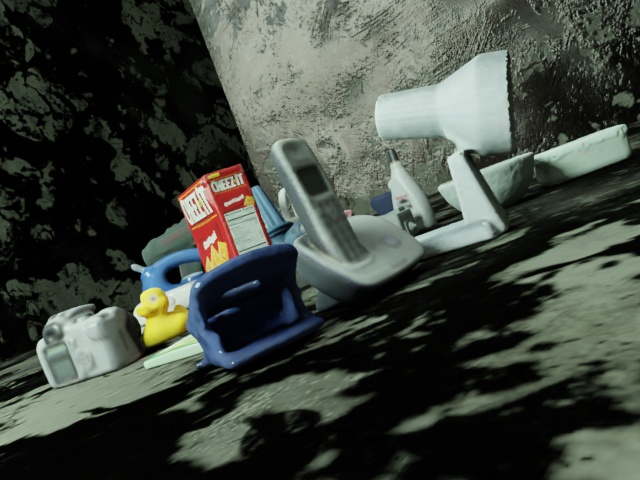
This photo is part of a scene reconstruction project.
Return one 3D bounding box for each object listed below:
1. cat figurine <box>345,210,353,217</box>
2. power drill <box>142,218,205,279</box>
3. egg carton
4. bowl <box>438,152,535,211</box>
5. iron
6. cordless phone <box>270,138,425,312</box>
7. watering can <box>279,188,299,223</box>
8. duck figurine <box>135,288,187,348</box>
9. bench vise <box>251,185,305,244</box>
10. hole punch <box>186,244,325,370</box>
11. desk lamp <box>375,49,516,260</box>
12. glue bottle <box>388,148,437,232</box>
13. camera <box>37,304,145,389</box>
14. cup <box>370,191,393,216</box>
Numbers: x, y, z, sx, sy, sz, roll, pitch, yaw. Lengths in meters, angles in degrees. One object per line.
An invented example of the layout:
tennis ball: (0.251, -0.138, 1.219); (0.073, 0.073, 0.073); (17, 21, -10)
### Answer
cat figurine: (0.018, -0.017, 1.246); (0.127, 0.118, 0.067); (-19, 3, 36)
power drill: (-0.272, 0.043, 1.300); (0.230, 0.208, 0.075); (-22, 3, -17)
egg carton: (-0.262, 0.124, 1.044); (0.150, 0.069, 0.107); (-21, 2, -4)
bowl: (0.291, -0.087, 0.974); (0.167, 0.075, 0.167); (-21, 2, 1)
iron: (-0.258, 0.078, 1.198); (0.259, 0.141, 0.118); (-22, 3, -28)
cordless phone: (0.026, -0.030, 0.619); (0.094, 0.185, 0.148); (-19, 3, 38)
watering can: (-0.064, -0.033, 1.405); (0.173, 0.194, 0.101); (-21, 2, -1)
duck figurine: (-0.258, 0.118, 0.934); (0.077, 0.086, 0.105); (-20, 3, 25)
bench vise: (-0.086, -0.032, 1.249); (0.207, 0.220, 0.122); (-20, 3, 29)
hole punch: (-0.069, 0.060, 0.520); (0.109, 0.091, 0.101); (-22, 3, -28)
desk lamp: (0.166, -0.103, 0.710); (0.202, 0.213, 0.118); (-20, 3, 24)
glue bottle: (0.167, -0.098, 1.128); (0.037, 0.173, 0.078); (-23, 3, -42)
camera: (-0.321, 0.138, 0.844); (0.143, 0.101, 0.137); (-20, 2, 24)
cup: (0.166, -0.064, 1.338); (0.092, 0.095, 0.117); (-22, 3, -33)
